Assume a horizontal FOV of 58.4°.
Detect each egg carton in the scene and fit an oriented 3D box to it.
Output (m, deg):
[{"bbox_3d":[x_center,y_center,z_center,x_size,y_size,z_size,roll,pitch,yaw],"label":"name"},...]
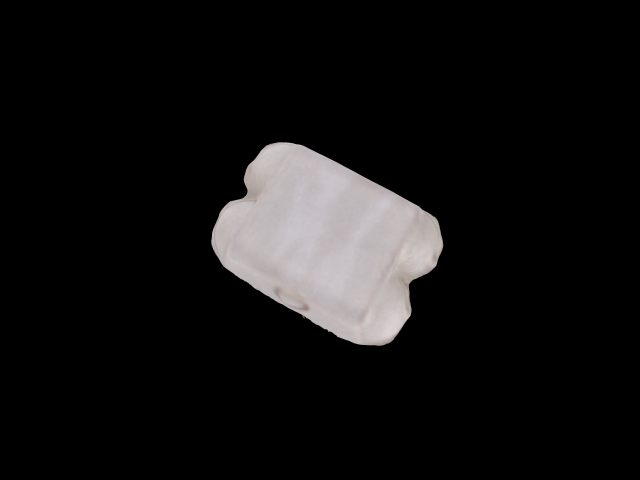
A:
[{"bbox_3d":[0.004,0.001,0.400,0.150,0.069,0.107,28,76,7],"label":"egg carton"}]
